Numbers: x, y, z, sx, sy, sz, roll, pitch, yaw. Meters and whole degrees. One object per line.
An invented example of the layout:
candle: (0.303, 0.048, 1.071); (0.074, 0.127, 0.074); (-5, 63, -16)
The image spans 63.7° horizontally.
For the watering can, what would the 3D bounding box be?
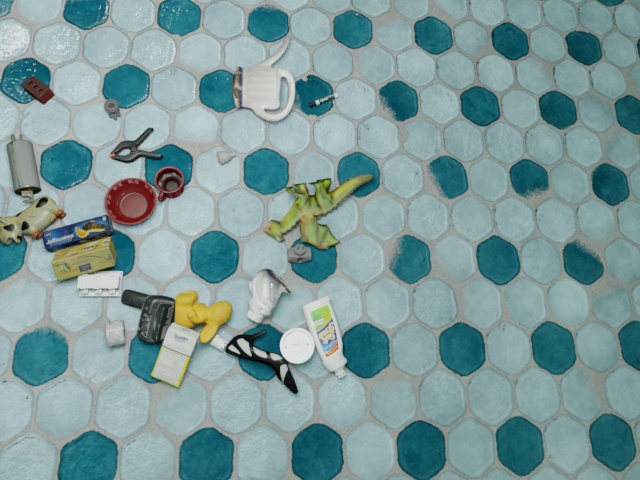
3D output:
watering can: (-0.203, -0.588, 1.863); (0.224, 0.102, 0.352); (1, 74, -7)

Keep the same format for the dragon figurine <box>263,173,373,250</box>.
dragon figurine: (0.005, -0.089, 1.770); (0.411, 0.122, 0.242); (-9, 93, -9)

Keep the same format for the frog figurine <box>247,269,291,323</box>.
frog figurine: (-0.185, 0.175, 1.641); (0.160, 0.120, 0.139); (-44, 52, -8)
